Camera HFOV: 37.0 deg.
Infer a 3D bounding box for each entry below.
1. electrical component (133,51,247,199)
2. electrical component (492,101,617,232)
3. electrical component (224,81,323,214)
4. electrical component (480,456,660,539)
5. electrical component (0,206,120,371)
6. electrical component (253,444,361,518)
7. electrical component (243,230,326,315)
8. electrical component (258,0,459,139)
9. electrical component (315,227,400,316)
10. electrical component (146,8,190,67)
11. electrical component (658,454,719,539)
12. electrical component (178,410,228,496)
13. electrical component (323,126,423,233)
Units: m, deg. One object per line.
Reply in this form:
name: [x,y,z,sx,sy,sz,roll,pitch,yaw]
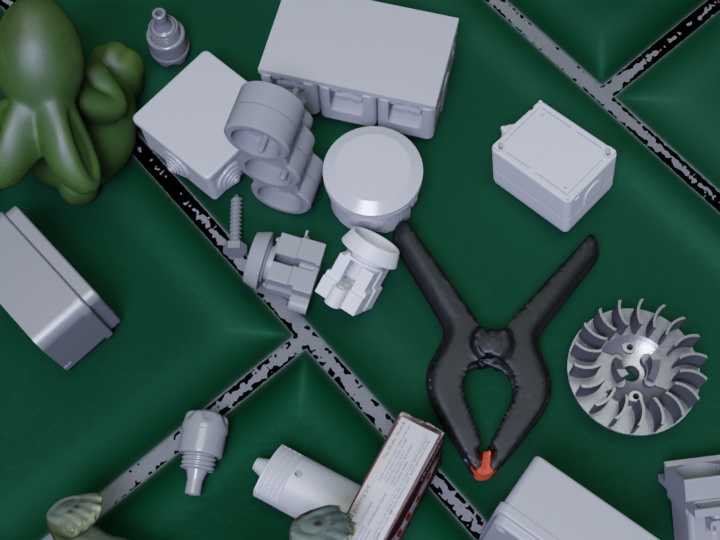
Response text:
electrical component: [-0.125,-0.120,0.902,0.100,0.048,0.099,39,74,15]
electrical component: [0.153,-0.086,0.880,0.096,0.061,0.062,40,74,24]
electrical component: [-0.060,-0.108,0.848,0.052,0.138,0.073,13,68,15]
electrical component: [0.144,0.190,0.739,0.109,0.108,0.056,34,70,14]
electrical component: [-0.248,0.014,0.835,0.057,0.078,0.113,-43,73,-11]
electrical component: [-0.042,0.160,0.789,0.081,0.043,0.043,26,71,11]
electrical component: [-0.061,-0.003,0.856,0.055,0.048,0.066,17,69,0]
electrical component: [0.000,-0.175,0.914,0.150,0.061,0.089,13,69,6]
electrical component: [0.000,0.000,0.841,0.048,0.066,0.055,32,105,13]
electrical component: [-0.168,-0.204,0.930,0.035,0.061,0.035,0,68,1]
electrical component: [0.286,0.165,0.766,0.121,0.078,0.063,-7,97,-2]
electrical component: [-0.120,0.137,0.805,0.035,0.035,0.061,7,71,4]
electrical component: [0.011,-0.072,0.878,0.080,0.051,0.080,0,68,1]
